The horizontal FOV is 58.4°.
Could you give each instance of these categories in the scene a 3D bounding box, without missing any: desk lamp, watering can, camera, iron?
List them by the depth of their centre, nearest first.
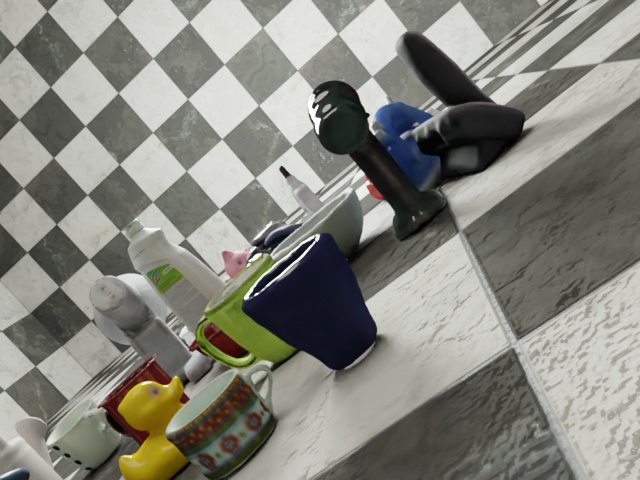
[{"bbox_3d":[-0.406,0.295,0.723,0.101,0.194,0.172,-41,7,-4],"label":"watering can"},{"bbox_3d":[0.128,-0.149,0.881,0.118,0.141,0.259,-37,8,26],"label":"iron"},{"bbox_3d":[-0.283,0.145,0.931,0.118,0.213,0.203,-42,7,-15],"label":"desk lamp"},{"bbox_3d":[-0.101,0.037,1.111,0.143,0.101,0.137,-33,10,47],"label":"camera"}]

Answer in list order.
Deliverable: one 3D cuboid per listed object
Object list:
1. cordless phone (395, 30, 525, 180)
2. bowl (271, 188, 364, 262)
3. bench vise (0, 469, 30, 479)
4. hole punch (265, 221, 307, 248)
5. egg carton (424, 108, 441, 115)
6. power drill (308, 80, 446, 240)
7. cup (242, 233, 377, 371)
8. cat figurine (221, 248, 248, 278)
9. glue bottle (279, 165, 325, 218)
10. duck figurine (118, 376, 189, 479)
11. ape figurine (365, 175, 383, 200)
[{"bbox_3d":[0.153,-0.176,0.725,0.094,0.185,0.147,-42,7,-16],"label":"cordless phone"},{"bbox_3d":[0.008,0.003,0.843,0.167,0.075,0.167,-40,7,6],"label":"bowl"},{"bbox_3d":[-0.333,0.247,0.525,0.122,0.220,0.207,-45,8,-34],"label":"bench vise"},{"bbox_3d":[-0.031,-0.002,1.015,0.101,0.091,0.108,-45,8,-32],"label":"hole punch"},{"bbox_3d":[0.193,-0.198,1.142,0.150,0.069,0.107,-45,8,-35],"label":"egg carton"},{"bbox_3d":[0.059,-0.108,0.705,0.075,0.208,0.229,-39,7,11],"label":"power drill"},{"bbox_3d":[-0.003,0.056,0.471,0.092,0.095,0.117,-41,7,-9],"label":"cup"},{"bbox_3d":[-0.178,0.077,1.207,0.128,0.118,0.067,-43,7,-20],"label":"cat figurine"},{"bbox_3d":[-0.026,-0.083,1.168,0.037,0.173,0.078,-41,7,-8],"label":"glue bottle"},{"bbox_3d":[-0.160,0.182,0.562,0.105,0.086,0.077,-43,7,-18],"label":"duck figurine"},{"bbox_3d":[0.107,-0.122,1.031,0.078,0.092,0.076,-40,7,3],"label":"ape figurine"}]
